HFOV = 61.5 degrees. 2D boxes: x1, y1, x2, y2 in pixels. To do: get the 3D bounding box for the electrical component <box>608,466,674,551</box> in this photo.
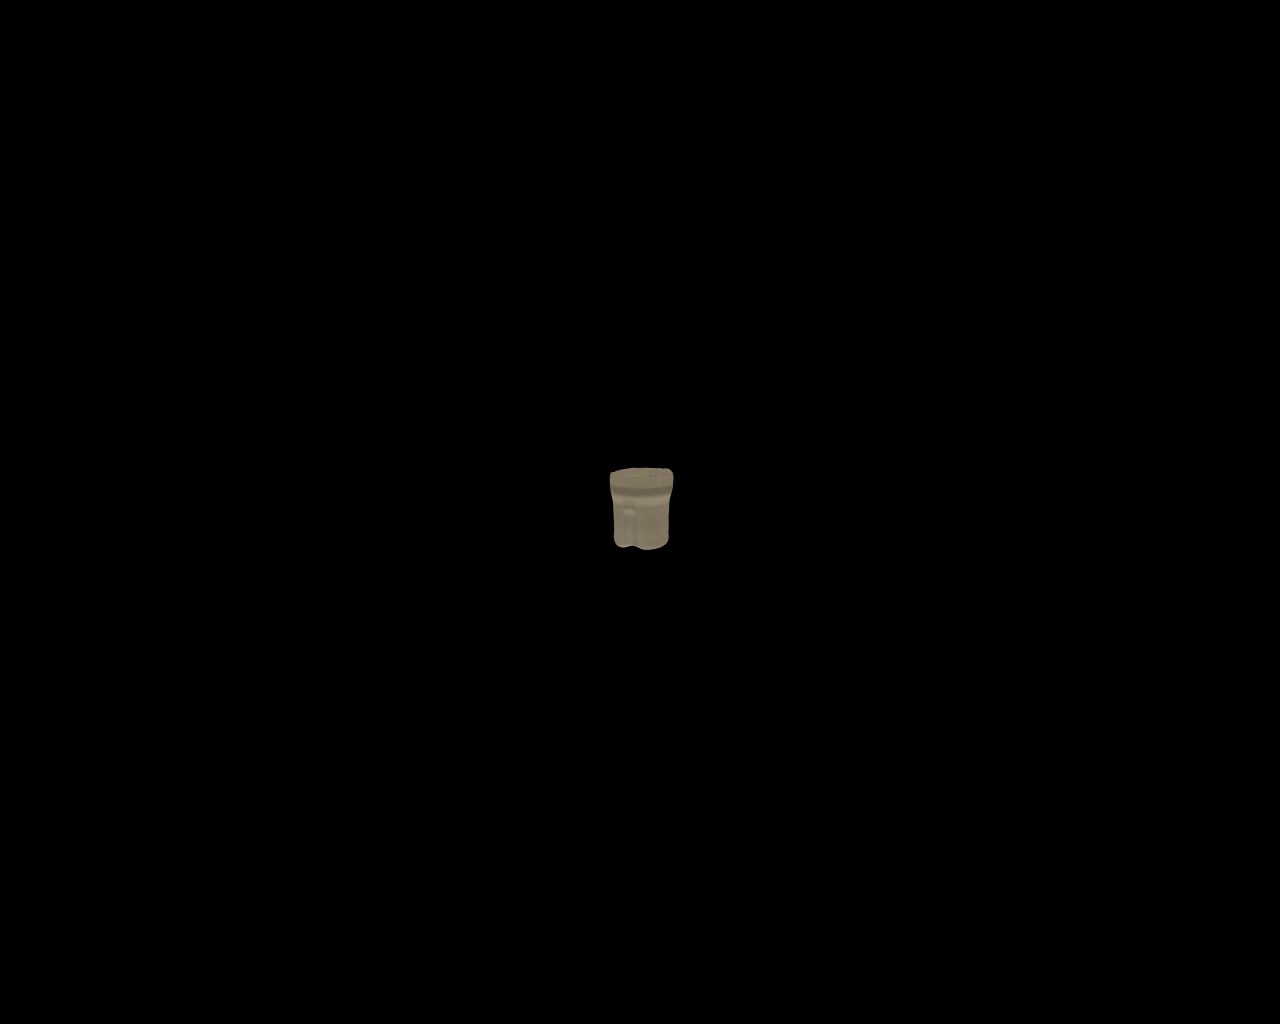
[{"bbox_3d":[0.001,-0.003,0.650,0.040,0.046,0.040,0,11,0],"label":"electrical component"}]
